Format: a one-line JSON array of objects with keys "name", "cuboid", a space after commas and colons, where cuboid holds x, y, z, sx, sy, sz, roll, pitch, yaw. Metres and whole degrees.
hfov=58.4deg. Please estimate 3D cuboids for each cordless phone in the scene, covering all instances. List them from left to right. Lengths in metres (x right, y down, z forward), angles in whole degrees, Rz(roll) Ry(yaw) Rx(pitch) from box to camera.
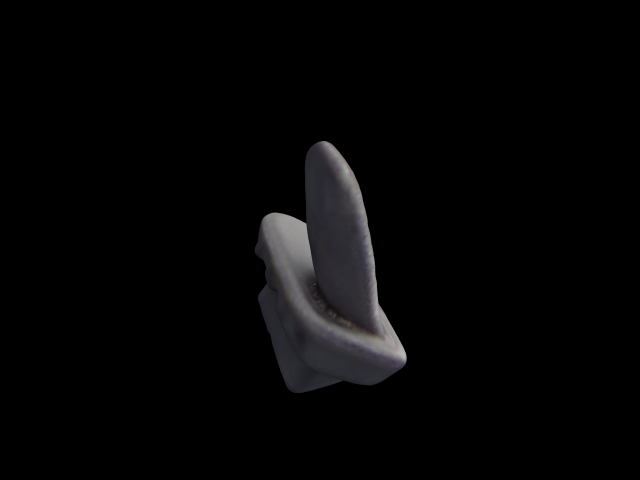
[{"name": "cordless phone", "cuboid": [0.004, 0.001, 0.400, 0.094, 0.185, 0.147, -14, 40, -17]}]
